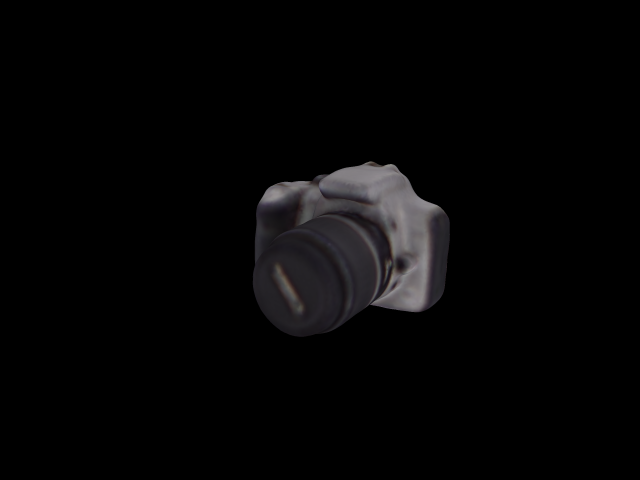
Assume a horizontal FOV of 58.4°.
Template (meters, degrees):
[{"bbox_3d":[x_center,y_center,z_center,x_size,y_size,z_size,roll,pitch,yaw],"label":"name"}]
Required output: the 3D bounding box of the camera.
[{"bbox_3d":[0.004,0.001,0.400,0.142,0.101,0.137,11,21,30],"label":"camera"}]
